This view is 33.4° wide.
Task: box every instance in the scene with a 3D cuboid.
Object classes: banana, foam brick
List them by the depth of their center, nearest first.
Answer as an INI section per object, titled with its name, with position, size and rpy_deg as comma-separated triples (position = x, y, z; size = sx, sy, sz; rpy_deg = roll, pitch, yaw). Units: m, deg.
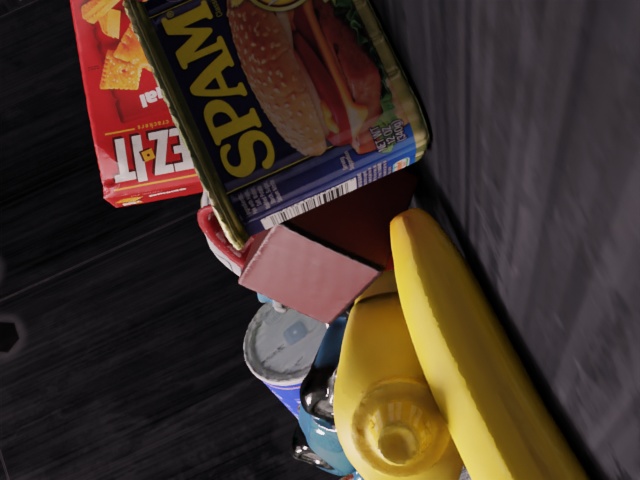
[banana]
position = 0.072, 0.068, 0.389
size = 0.198, 0.037, 0.069
rpy_deg = -117, 17, -47
[foam brick]
position = 0.002, -0.004, 0.483
size = 0.051, 0.053, 0.078
rpy_deg = 25, 154, -7

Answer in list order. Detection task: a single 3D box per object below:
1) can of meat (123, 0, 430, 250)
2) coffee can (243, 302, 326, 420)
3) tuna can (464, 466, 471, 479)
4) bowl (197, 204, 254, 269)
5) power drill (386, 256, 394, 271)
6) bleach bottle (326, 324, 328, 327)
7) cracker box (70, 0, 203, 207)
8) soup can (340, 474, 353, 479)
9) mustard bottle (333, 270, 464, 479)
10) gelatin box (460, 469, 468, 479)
[can of meat]
position = -0.016, -0.060, 0.411
size = 0.057, 0.084, 0.102
rpy_deg = 73, 172, -80
[coffee can]
position = 0.006, 0.121, 0.989
size = 0.140, 0.103, 0.103
rpy_deg = 54, -173, -44
[tuna can]
position = 0.098, 0.133, 0.476
size = 0.086, 0.033, 0.086
rpy_deg = 157, 88, -89
[bowl]
position = -0.005, 0.001, 0.759
size = 0.162, 0.055, 0.162
rpy_deg = 27, 162, 9
[power drill]
position = -0.008, -0.065, 0.599
size = 0.187, 0.057, 0.184
rpy_deg = 67, 178, -51
[bleach bottle]
position = 0.048, 0.089, 0.892
size = 0.102, 0.068, 0.251
rpy_deg = -61, -41, -55
[cracker box]
position = -0.140, -0.152, 1.015
size = 0.072, 0.164, 0.214
rpy_deg = 73, -174, -85
[soup can]
position = 0.037, 0.226, 0.844
size = 0.102, 0.068, 0.068
rpy_deg = -17, -97, -86
[mustard bottle]
position = 0.040, 0.070, 0.504
size = 0.191, 0.058, 0.096
rpy_deg = -38, -62, -82
[gelatin box]
position = 0.113, 0.239, 0.964
size = 0.030, 0.073, 0.089
rpy_deg = 65, 179, -34
